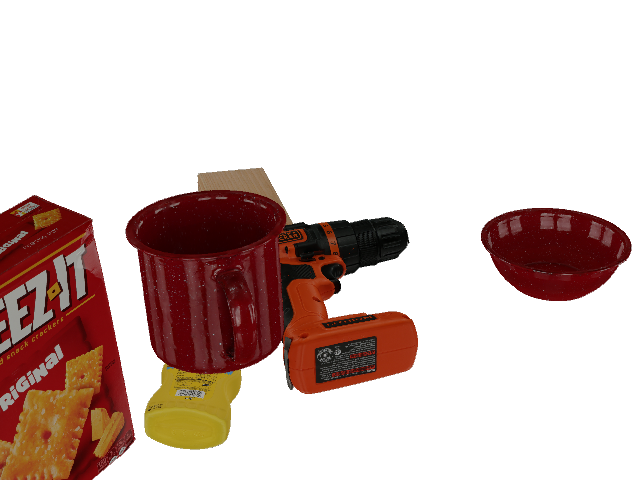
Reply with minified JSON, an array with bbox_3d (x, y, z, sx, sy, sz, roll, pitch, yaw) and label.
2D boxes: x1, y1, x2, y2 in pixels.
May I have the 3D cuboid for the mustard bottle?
[{"bbox_3d":[-0.145,0.172,1.278,0.096,0.058,0.191,3,25,3],"label":"mustard bottle"}]

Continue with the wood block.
[{"bbox_3d":[-0.092,-0.007,1.333,0.090,0.090,0.206,-6,29,-15],"label":"wood block"}]

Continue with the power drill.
[{"bbox_3d":[0.014,0.045,0.905,0.184,0.057,0.188,-13,31,-13],"label":"power drill"}]

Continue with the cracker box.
[{"bbox_3d":[-0.220,0.102,0.755,0.072,0.214,0.163,18,39,30],"label":"cracker box"}]

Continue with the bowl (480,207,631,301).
[{"bbox_3d":[0.256,0.021,1.175,0.162,0.055,0.162,-1,27,0],"label":"bowl"}]

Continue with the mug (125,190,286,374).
[{"bbox_3d":[-0.059,0.030,0.622,0.093,0.081,0.117,-13,28,-20],"label":"mug"}]
